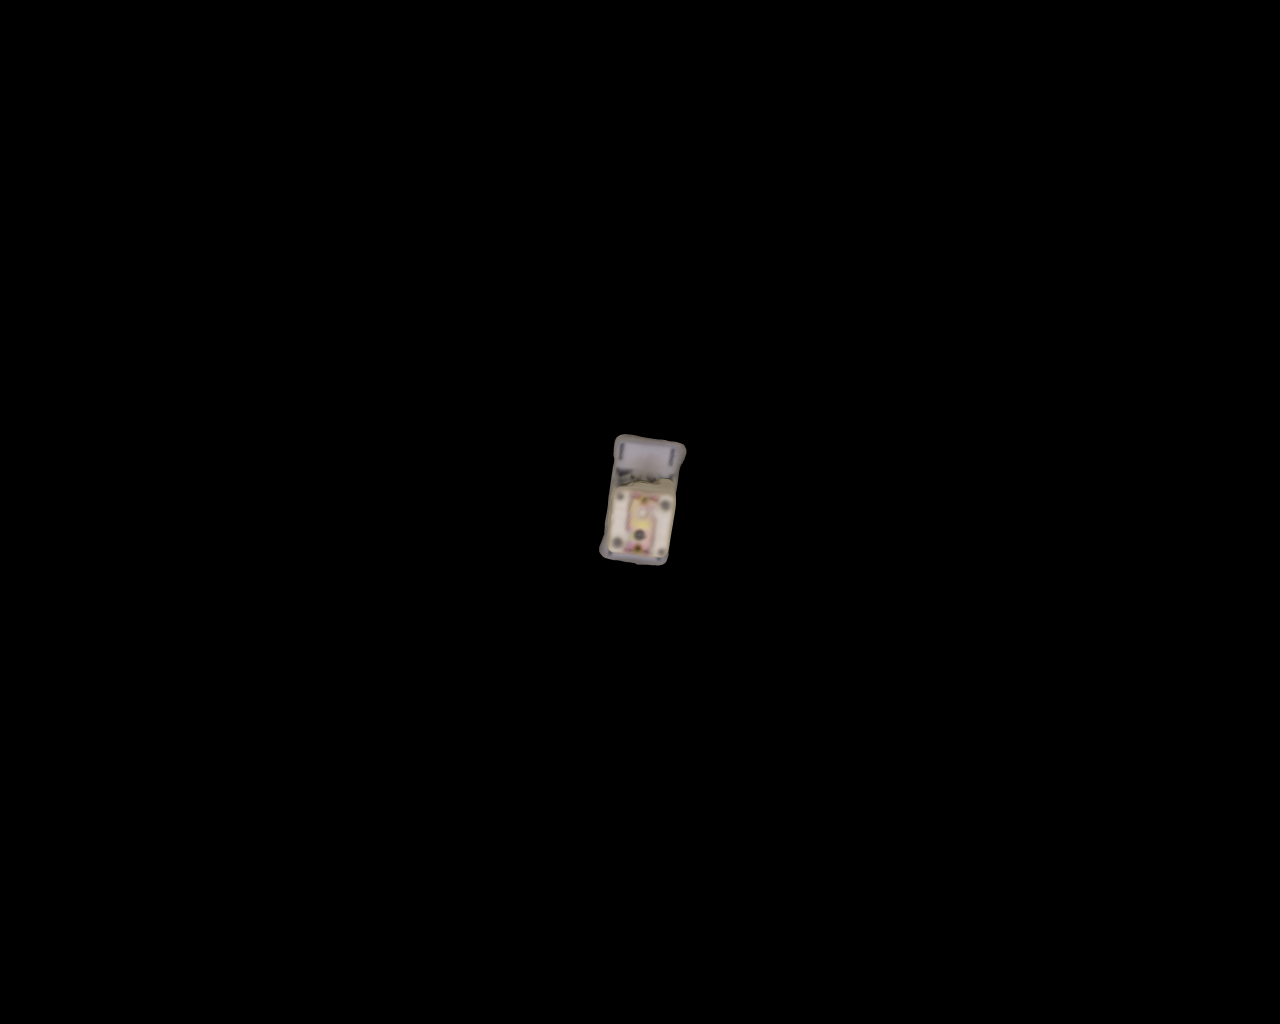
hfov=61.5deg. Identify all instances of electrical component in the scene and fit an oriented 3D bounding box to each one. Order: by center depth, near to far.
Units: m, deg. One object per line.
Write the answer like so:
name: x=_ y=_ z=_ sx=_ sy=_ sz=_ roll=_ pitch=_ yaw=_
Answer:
electrical component: x=0.001 y=-0.003 z=0.650 sx=0.042 sy=0.080 sz=0.064 roll=7 pitch=20 yaw=-2
